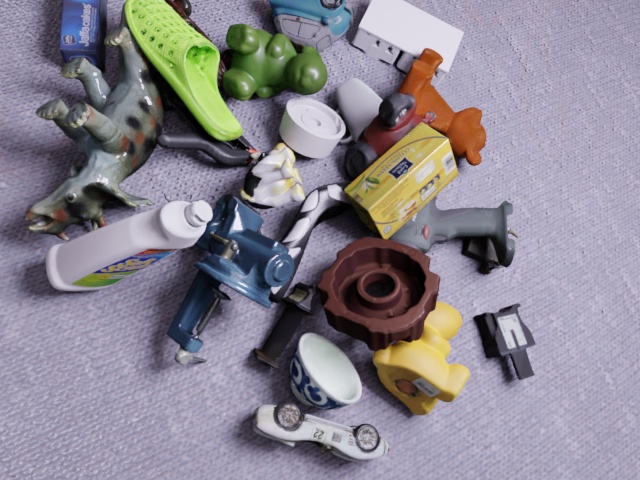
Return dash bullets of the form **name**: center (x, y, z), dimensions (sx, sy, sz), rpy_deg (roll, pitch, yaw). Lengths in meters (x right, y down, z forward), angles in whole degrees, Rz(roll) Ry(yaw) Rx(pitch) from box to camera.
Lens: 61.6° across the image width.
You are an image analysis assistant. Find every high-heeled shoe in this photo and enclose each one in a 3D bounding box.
- **high-heeled shoe**: center (-0.002, -0.003, 0.865), dimensions (0.249, 0.086, 0.145), rpy_deg (-20, 84, -17)

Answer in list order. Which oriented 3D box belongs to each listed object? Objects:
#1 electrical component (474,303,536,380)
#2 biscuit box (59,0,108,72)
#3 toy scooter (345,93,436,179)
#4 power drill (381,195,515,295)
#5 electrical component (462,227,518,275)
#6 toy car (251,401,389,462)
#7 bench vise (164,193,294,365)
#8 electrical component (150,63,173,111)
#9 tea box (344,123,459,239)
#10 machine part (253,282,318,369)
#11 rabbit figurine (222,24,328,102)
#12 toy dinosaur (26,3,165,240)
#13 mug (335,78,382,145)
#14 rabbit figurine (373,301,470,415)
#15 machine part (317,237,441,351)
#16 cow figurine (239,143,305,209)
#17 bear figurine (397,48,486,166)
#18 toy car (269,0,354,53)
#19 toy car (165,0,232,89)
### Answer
- **electrical component**: center (0.316, 0.171, 0.895), dimensions (0.075, 0.047, 0.119), rpy_deg (-15, 76, -17)
- **biscuit box**: center (-0.395, -0.383, 0.904), dimensions (0.059, 0.063, 0.202), rpy_deg (-1, 72, -12)
- **toy scooter**: center (0.128, -0.173, 0.912), dimensions (0.135, 0.183, 0.075), rpy_deg (-16, 61, -39)
- **power drill**: center (0.213, -0.001, 0.898), dimensions (0.207, 0.085, 0.232), rpy_deg (3, 64, 13)
- **electrical component**: center (0.298, 0.007, 0.947), dimensions (0.078, 0.045, 0.102), rpy_deg (28, 68, -5)
- **toy car**: center (0.001, 0.278, 0.771), dimensions (0.202, 0.073, 0.056), rpy_deg (18, 65, -7)
- **bench vise**: center (-0.151, 0.057, 0.767), dimensions (0.224, 0.128, 0.240), rpy_deg (25, 82, 32)
- **electrical component**: center (-0.258, -0.268, 0.919), dimensions (0.063, 0.021, 0.094), rpy_deg (-20, 78, -19)
- **tea box**: center (0.132, -0.092, 0.861), dimensions (0.169, 0.098, 0.068), rpy_deg (-40, 51, -5)
- **machine part**: center (-0.050, 0.126, 0.815), dimensions (0.039, 0.084, 0.139), rpy_deg (36, 75, -24)
- **rabbit figurine**: center (-0.058, -0.282, 0.911), dimensions (0.170, 0.121, 0.159), rpy_deg (24, 21, 24)
- **toy dinosaur**: center (-0.304, -0.182, 0.826), dimensions (0.131, 0.192, 0.405), rpy_deg (-3, 52, 22)
- **mug**: center (0.064, -0.226, 0.960), dimensions (0.109, 0.080, 0.107), rpy_deg (-33, 71, 12)
- **rabbit figurine**: center (0.156, 0.160, 0.843), dimensions (0.162, 0.121, 0.173), rpy_deg (34, 54, 9)
- **machine part**: center (0.087, 0.075, 0.791), dimensions (0.179, 0.056, 0.179), rpy_deg (-4, 47, 4)
- **cow figurine**: center (-0.080, -0.101, 0.856), dimensions (0.098, 0.167, 0.068), rpy_deg (-21, 115, 4)
- **bear figurine**: center (0.233, -0.233, 0.970), dimensions (0.196, 0.131, 0.120), rpy_deg (32, 42, 5)
- **toy car**: center (-0.024, -0.395, 0.978), dimensions (0.162, 0.109, 0.103), rpy_deg (14, 87, 1)
- **toy car**: center (-0.223, -0.348, 0.934), dimensions (0.089, 0.053, 0.202), rpy_deg (-37, 81, -32)
